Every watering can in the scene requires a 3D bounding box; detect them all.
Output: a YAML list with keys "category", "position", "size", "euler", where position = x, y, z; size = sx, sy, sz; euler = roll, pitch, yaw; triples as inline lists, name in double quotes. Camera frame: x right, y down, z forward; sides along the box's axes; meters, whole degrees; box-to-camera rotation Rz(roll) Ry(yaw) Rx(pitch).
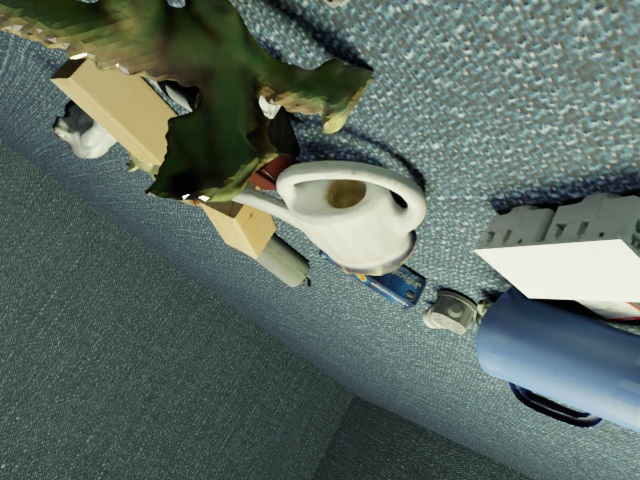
- category: "watering can"
  position: [0.002, -0.039, 0.774]
  size: [0.347, 0.106, 0.220]
  euler: [0, 146, 32]

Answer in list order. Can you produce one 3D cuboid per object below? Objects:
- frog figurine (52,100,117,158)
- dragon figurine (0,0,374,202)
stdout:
- category: "frog figurine"
  position: [-0.427, -0.227, 1.025]
  size: [0.159, 0.140, 0.120]
  euler: [-3, 113, 8]
- category: "dragon figurine"
  position: [-0.135, -0.145, 0.461]
  size: [0.246, 0.413, 0.120]
  euler: [66, 150, 17]
